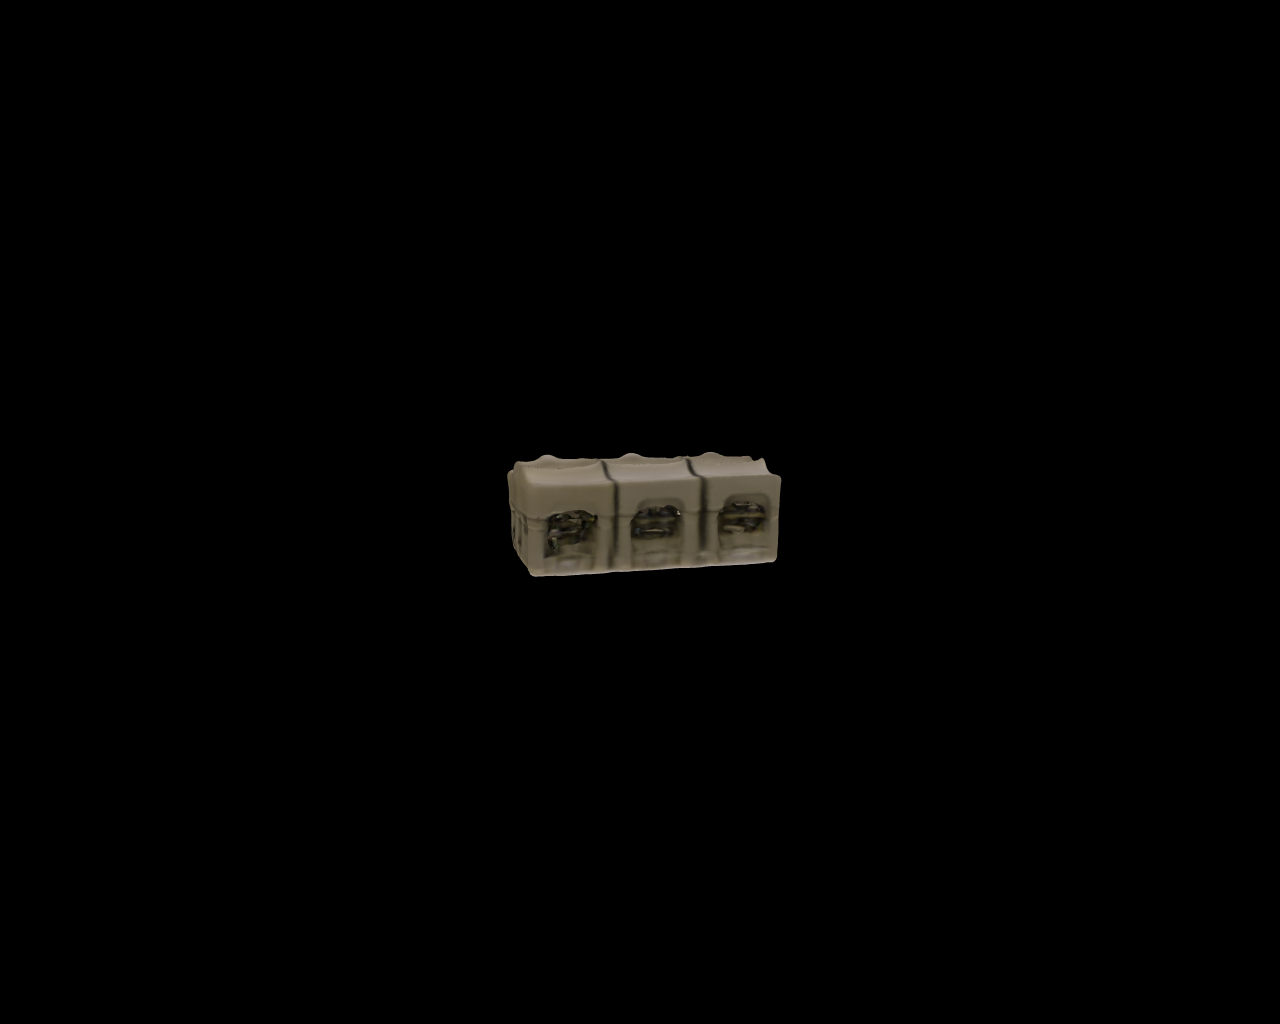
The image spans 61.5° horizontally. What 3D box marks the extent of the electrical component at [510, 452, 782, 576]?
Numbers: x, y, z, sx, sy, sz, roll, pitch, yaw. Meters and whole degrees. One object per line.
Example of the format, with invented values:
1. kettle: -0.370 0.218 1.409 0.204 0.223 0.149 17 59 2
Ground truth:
1. electrical component: 0.001 -0.003 0.650 0.150 0.061 0.089 -2 8 -14
